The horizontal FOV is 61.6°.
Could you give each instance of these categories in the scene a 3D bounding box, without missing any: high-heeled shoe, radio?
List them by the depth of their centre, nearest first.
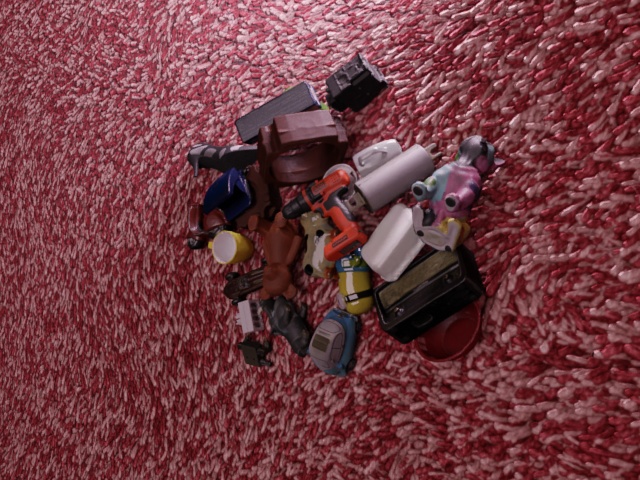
[{"bbox_3d":[0.223,0.109,1.125,0.229,0.073,0.131,-40,31,26],"label":"radio"},{"bbox_3d":[-0.270,-0.251,1.534,0.249,0.086,0.145,-15,46,14],"label":"high-heeled shoe"}]

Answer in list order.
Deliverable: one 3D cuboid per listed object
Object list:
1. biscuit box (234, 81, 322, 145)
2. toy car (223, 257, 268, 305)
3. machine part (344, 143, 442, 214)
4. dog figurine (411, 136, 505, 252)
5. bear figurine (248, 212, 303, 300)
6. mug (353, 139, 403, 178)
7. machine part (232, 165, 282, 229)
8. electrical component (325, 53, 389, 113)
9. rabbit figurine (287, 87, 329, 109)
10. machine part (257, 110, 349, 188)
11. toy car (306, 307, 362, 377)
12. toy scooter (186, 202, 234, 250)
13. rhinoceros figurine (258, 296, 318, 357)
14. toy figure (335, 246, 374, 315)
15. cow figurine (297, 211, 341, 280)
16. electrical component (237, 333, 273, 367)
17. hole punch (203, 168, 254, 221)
[{"bbox_3d":[-0.100,-0.292,1.253,0.203,0.059,0.063,-24,86,18],"label":"biscuit box"},{"bbox_3d":[-0.181,0.109,1.439,0.202,0.053,0.089,-24,71,31],"label":"toy car"},{"bbox_3d":[0.162,-0.133,1.173,0.243,0.079,0.079,-33,66,-6],"label":"machine part"},{"bbox_3d":[0.287,-0.102,1.088,0.109,0.219,0.191,23,137,36],"label":"dog figurine"},{"bbox_3d":[-0.114,0.045,1.339,0.120,0.131,0.196,-2,66,30],"label":"bear figurine"},{"bbox_3d":[0.135,-0.188,1.225,0.107,0.109,0.081,-30,65,14],"label":"mug"},{"bbox_3d":[-0.186,-0.115,1.457,0.180,0.056,0.179,-4,83,34],"label":"machine part"},{"bbox_3d":[0.079,-0.359,1.266,0.134,0.115,0.058,-34,65,27],"label":"electrical component"},{"bbox_3d":[-0.078,-0.287,1.358,0.121,0.159,0.170,45,126,17],"label":"rabbit figurine"},{"bbox_3d":[-0.045,-0.213,1.266,0.201,0.201,0.087,-10,68,-13],"label":"machine part"},{"bbox_3d":[0.028,0.243,1.259,0.109,0.103,0.161,21,100,32],"label":"toy car"},{"bbox_3d":[-0.323,-0.057,1.533,0.184,0.075,0.135,-19,75,36],"label":"toy scooter"},{"bbox_3d":[-0.079,0.208,1.355,0.190,0.073,0.112,45,121,25],"label":"rhinoceros figurine"},{"bbox_3d":[0.082,0.083,1.250,0.089,0.082,0.180,-2,82,34],"label":"toy figure"},{"bbox_3d":[-0.003,-0.004,1.313,0.127,0.085,0.194,6,90,27],"label":"cow figurine"},{"bbox_3d":[-0.170,0.291,1.423,0.102,0.045,0.078,-1,114,36],"label":"electrical component"},{"bbox_3d":[-0.251,-0.124,1.419,0.142,0.092,0.116,-35,62,31],"label":"hole punch"}]
